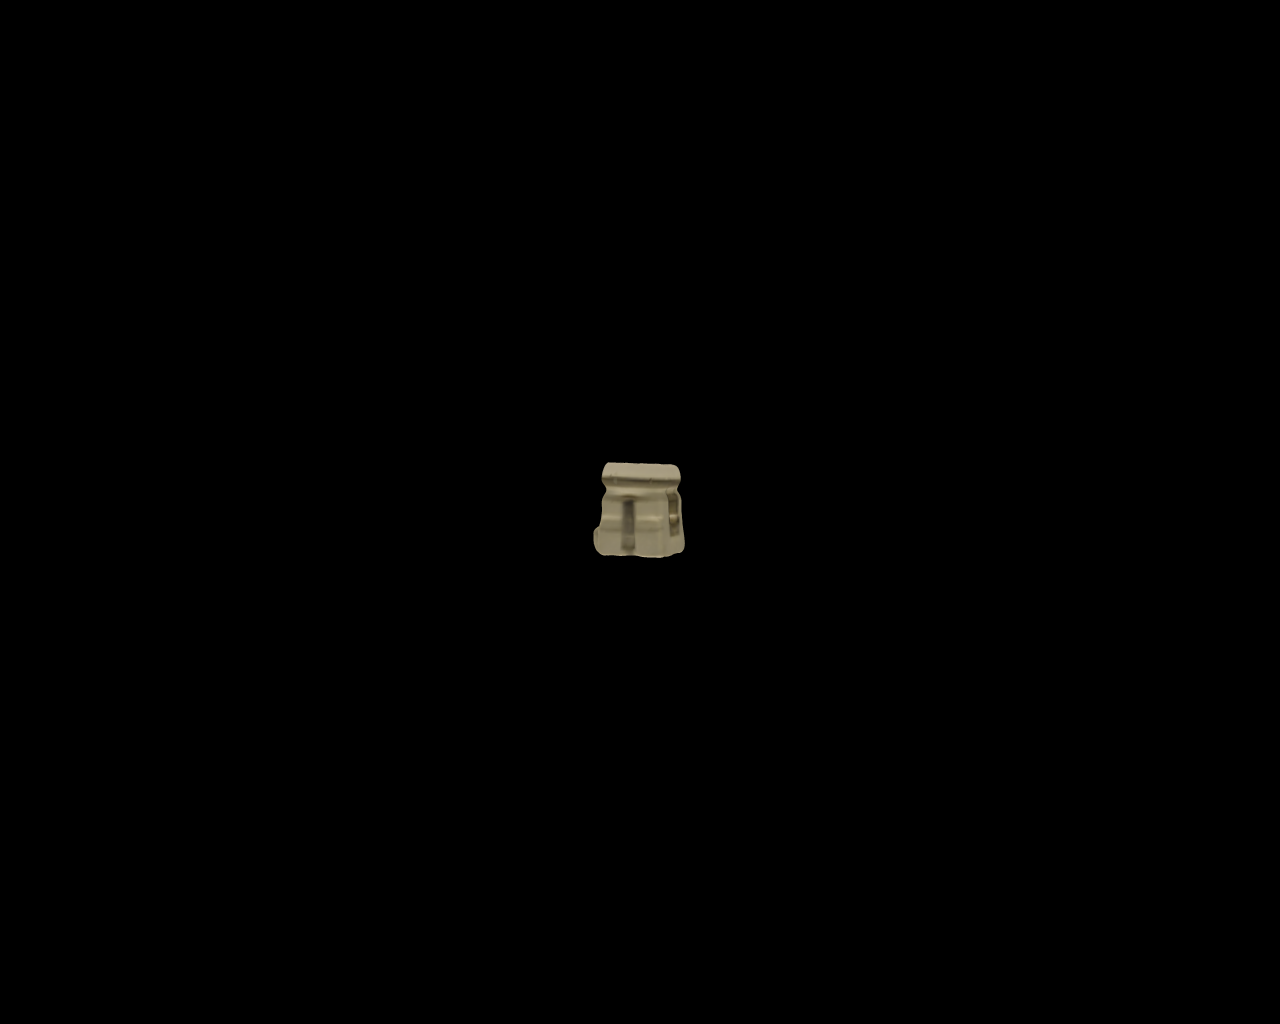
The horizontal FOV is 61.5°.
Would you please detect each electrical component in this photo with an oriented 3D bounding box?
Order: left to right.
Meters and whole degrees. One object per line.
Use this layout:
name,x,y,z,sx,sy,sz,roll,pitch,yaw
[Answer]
electrical component,0.001,-0.003,0.650,0.066,0.055,0.048,2,4,23
